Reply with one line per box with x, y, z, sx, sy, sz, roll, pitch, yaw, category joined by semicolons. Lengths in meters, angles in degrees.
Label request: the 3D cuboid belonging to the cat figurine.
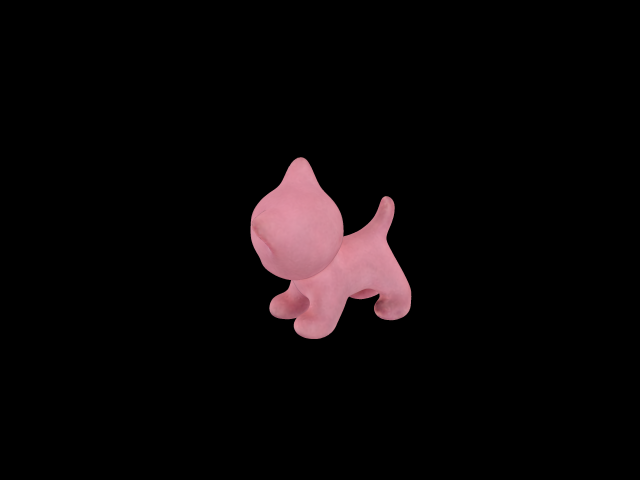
0.004;0.001;0.400;0.128;0.118;0.067;-11;21;-30;cat figurine
